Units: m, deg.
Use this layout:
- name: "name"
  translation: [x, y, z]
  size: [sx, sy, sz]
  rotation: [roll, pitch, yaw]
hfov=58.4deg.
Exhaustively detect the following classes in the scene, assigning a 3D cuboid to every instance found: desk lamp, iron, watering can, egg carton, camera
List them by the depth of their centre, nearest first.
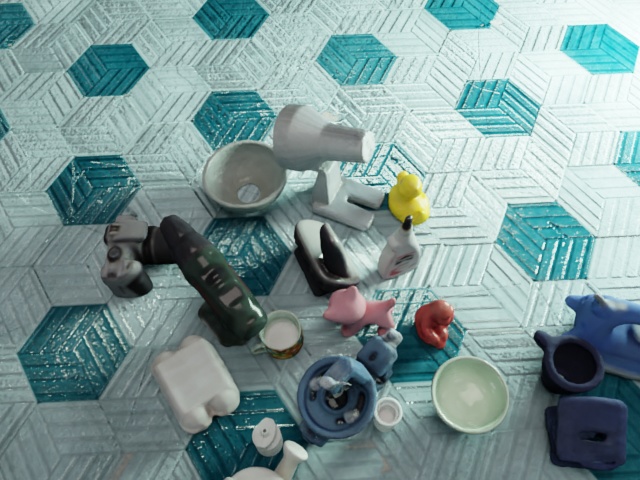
- name: "watering can"
  translation: [-0.084, 0.356, 0.779]
  size: [0.100, 0.194, 0.173]
  rotation: [13, 60, 8]
- name: "iron"
  translation: [0.535, 0.153, 0.927]
  size: [0.258, 0.141, 0.119]
  rotation: [16, 60, 10]
- name: "egg carton"
  translation: [-0.200, 0.231, 0.928]
  size: [0.107, 0.069, 0.150]
  rotation: [-31, 64, -17]
- name: "camera"
  translation: [-0.314, 0.020, 1.037]
  size: [0.137, 0.101, 0.143]
  rotation: [-1, 59, 0]
- name: "desk lamp"
  translation: [0.021, -0.142, 1.066]
  size: [0.203, 0.214, 0.118]
  rotation: [20, 61, 12]

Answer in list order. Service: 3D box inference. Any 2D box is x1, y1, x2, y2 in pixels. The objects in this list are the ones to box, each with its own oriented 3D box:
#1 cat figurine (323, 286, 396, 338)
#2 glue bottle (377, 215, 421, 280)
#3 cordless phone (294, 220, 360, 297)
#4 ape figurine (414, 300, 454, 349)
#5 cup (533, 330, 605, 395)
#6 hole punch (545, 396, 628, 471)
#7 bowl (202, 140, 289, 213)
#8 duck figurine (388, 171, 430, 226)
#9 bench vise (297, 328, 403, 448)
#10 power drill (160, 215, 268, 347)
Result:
- name: "cat figurine"
  translation: [0.067, 0.116, 0.966]
  size: [0.128, 0.118, 0.067]
  rotation: [-3, 59, -1]
- name: "glue bottle"
  translation: [0.143, 0.008, 0.998]
  size: [0.078, 0.173, 0.037]
  rotation: [-24, 61, -13]
- name: "cordless phone"
  translation: [0.009, 0.004, 0.995]
  size: [0.094, 0.185, 0.147]
  rotation: [-25, 62, -14]
- name: "ape figurine"
  translation: [0.199, 0.132, 0.970]
  size: [0.078, 0.092, 0.076]
  rotation: [-33, 64, -18]
- name: "cup"
  translation: [0.384, 0.203, 0.925]
  size: [0.092, 0.095, 0.117]
  rotation: [-38, 65, -20]
- name: "hole punch"
  translation: [0.410, 0.295, 0.871]
  size: [0.108, 0.091, 0.101]
  rotation: [3, 59, 3]
- name: "bowl"
  translation: [-0.143, -0.113, 1.130]
  size: [0.167, 0.075, 0.167]
  rotation: [0, 59, 0]
- name: "duck figurine"
  translation: [0.175, -0.086, 1.105]
  size: [0.077, 0.086, 0.104]
  rotation: [-20, 61, -11]
- name: "bench vise"
  translation: [0.040, 0.197, 0.858]
  size: [0.121, 0.220, 0.208]
  rotation: [22, 62, 13]
- name: "power drill"
  translation: [-0.170, 0.085, 0.934]
  size: [0.076, 0.208, 0.229]
  rotation: [-38, 66, -20]
